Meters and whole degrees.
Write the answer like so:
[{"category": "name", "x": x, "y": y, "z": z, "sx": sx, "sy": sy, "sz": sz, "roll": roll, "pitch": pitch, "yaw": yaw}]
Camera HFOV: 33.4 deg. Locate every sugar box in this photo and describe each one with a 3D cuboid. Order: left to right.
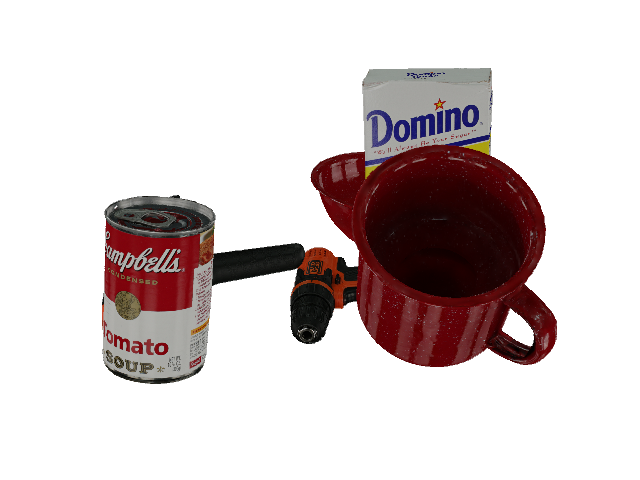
[{"category": "sugar box", "x": 0.080, "y": -0.038, "z": 0.795, "sx": 0.093, "sy": 0.176, "sz": 0.048, "roll": 1, "pitch": 24, "yaw": 11}]

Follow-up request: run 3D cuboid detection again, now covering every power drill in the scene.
[{"category": "power drill", "x": 0.059, "y": 0.062, "z": 1.240, "sx": 0.187, "sy": 0.057, "sz": 0.184, "roll": 1, "pitch": 28, "yaw": 4}]

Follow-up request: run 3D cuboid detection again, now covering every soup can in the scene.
[{"category": "soup can", "x": -0.103, "y": 0.030, "z": 0.674, "sx": 0.068, "sy": 0.102, "sz": 0.068, "roll": 5, "pitch": 20, "yaw": -2}]

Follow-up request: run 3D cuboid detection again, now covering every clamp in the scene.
[{"category": "clamp", "x": -0.138, "y": 0.022, "z": 1.001, "sx": 0.165, "sy": 0.036, "sz": 0.209, "roll": 25, "pitch": 36, "yaw": 30}]

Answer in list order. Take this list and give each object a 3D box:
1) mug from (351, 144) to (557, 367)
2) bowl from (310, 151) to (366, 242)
[{"category": "mug", "x": 0.069, "y": 0.019, "z": 0.539, "sx": 0.117, "sy": 0.093, "sz": 0.081, "roll": 37, "pitch": -26, "yaw": 20}, {"category": "bowl", "x": 0.069, "y": -0.032, "z": 1.015, "sx": 0.162, "sy": 0.055, "sz": 0.162, "roll": 4, "pitch": 25, "yaw": -2}]
